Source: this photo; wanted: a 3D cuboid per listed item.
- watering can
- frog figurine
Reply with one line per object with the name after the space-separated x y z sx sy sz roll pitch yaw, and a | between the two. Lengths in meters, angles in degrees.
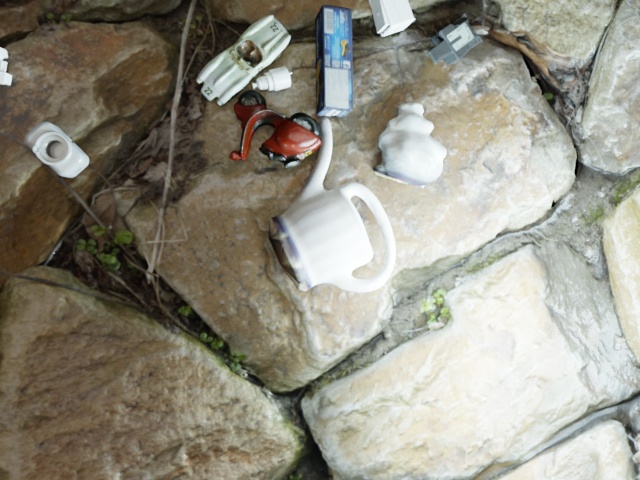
0.003 -0.050 0.988 0.225 0.103 0.350 -24 82 -8 | watering can
0.184 -0.189 1.014 0.137 0.123 0.158 17 100 6 | frog figurine
